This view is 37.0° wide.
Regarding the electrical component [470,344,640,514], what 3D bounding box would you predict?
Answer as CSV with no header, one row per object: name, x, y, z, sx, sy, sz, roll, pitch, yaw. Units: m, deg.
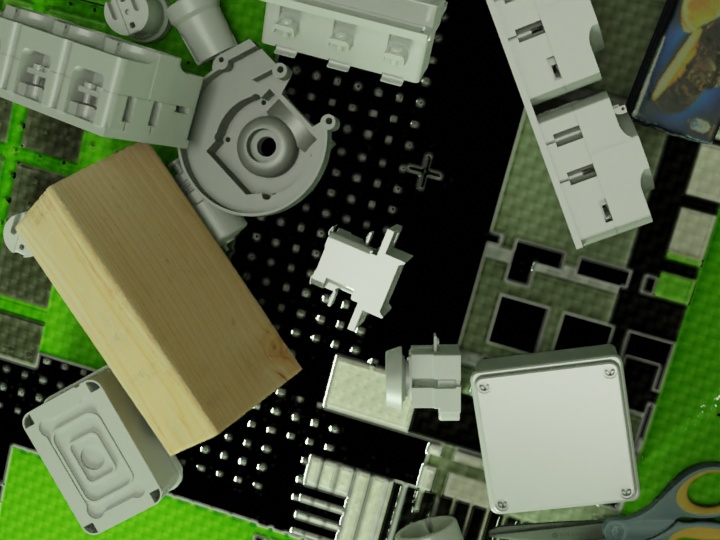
electrical component,0.144,0.117,0.794,0.109,0.056,0.108,-8,97,11

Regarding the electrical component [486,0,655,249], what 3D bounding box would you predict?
electrical component,0.143,-0.118,0.733,0.060,0.105,0.186,-20,95,12

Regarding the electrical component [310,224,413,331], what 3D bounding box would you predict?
electrical component,0.000,0.000,0.808,0.064,0.042,0.081,24,101,6

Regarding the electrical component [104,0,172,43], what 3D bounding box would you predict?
electrical component,-0.166,-0.191,0.803,0.040,0.046,0.040,1,99,9

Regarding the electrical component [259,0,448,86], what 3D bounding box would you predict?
electrical component,-0.006,-0.180,0.768,0.121,0.078,0.063,16,123,7

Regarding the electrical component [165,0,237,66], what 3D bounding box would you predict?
electrical component,-0.117,-0.180,0.800,0.040,0.040,0.046,-25,99,12

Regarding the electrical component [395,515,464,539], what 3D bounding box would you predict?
electrical component,0.057,0.220,0.827,0.055,0.055,0.047,-16,92,11

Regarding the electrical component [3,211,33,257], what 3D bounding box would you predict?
electrical component,-0.252,-0.030,0.842,0.040,0.046,0.040,1,99,9

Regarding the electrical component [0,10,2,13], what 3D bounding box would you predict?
electrical component,-0.296,-0.174,0.828,0.055,0.045,0.045,-39,91,12

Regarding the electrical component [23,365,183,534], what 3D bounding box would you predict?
electrical component,-0.202,0.140,0.855,0.078,0.057,0.113,-29,93,12

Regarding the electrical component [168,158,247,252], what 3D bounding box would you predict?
electrical component,-0.119,-0.050,0.820,0.040,0.040,0.078,-33,92,13

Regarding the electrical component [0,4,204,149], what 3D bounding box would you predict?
electrical component,-0.199,-0.141,0.770,0.150,0.089,0.061,22,101,27

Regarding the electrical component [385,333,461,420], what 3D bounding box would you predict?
electrical component,0.047,0.081,0.811,0.055,0.048,0.066,0,99,2
